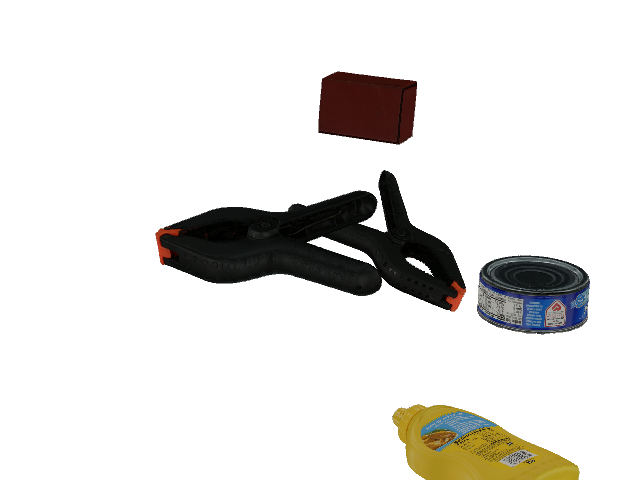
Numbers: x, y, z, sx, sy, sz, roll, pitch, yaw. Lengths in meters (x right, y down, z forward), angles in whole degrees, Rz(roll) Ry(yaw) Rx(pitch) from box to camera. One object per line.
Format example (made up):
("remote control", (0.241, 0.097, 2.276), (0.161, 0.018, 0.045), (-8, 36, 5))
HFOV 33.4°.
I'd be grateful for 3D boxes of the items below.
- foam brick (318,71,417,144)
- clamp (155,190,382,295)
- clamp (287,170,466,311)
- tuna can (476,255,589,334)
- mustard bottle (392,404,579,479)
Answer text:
("foam brick", (0.042, -0.120, 0.964), (0.078, 0.051, 0.053), (10, 18, 17))
("clamp", (-0.033, -0.003, 0.800), (0.171, 0.039, 0.120), (5, 28, 8))
("clamp", (0.074, 0.004, 1.189), (0.164, 0.036, 0.210), (-17, 51, -34))
("tuna can", (0.166, 0.041, 0.831), (0.086, 0.034, 0.086), (0, 19, 0))
("mustard bottle", (0.136, 0.198, 0.987), (0.096, 0.058, 0.192), (-16, 25, -35))
